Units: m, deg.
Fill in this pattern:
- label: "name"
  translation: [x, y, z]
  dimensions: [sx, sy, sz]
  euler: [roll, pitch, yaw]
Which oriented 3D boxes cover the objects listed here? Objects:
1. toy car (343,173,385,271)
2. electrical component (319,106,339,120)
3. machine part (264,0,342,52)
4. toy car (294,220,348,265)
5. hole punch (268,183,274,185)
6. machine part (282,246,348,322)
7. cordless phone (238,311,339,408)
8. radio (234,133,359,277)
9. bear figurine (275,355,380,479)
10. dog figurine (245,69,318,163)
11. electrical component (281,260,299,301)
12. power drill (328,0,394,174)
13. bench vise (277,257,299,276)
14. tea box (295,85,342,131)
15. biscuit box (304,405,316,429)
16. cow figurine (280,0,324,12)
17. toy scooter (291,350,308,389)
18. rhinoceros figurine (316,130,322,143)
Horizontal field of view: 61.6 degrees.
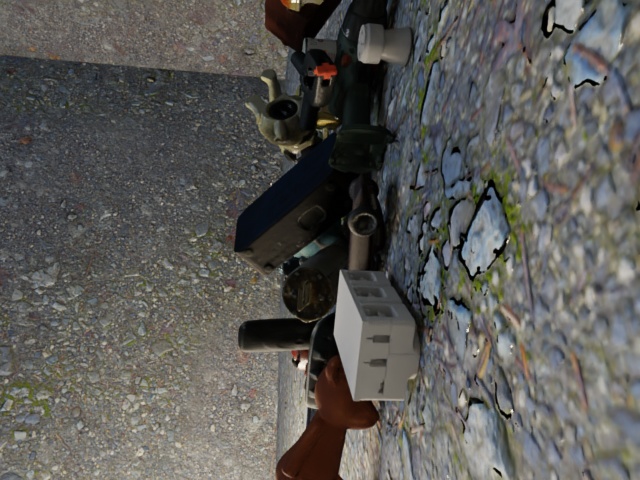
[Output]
- label: "toy car"
  translation: [0.057, 0.011, 0.698]
  dimensions: [0.089, 0.053, 0.201]
  euler: [-79, -6, -56]
- label: "electrical component"
  translation: [0.024, -0.261, 1.002]
  dimensions: [0.094, 0.063, 0.021]
  euler: [101, 156, -54]
- label: "machine part"
  translation: [-0.007, -0.429, 0.886]
  dimensions: [0.201, 0.087, 0.201]
  euler: [-54, 4, -6]
- label: "toy car"
  translation: [-0.002, -0.003, 0.957]
  dimensions: [0.103, 0.109, 0.162]
  euler: [52, -175, -9]
- label: "hole punch"
  translation: [-0.051, -0.099, 1.306]
  dimensions: [0.116, 0.142, 0.092]
  euler: [-8, -77, -83]
- label: "machine part"
  translation: [0.003, 0.061, 0.804]
  dimensions: [0.243, 0.079, 0.079]
  euler: [-39, -46, -73]
- label: "cordless phone"
  translation: [-0.028, 0.177, 0.785]
  dimensions: [0.089, 0.184, 0.146]
  euler: [-116, 29, -66]
- label: "radio"
  translation: [-0.034, -0.052, 0.846]
  dimensions: [0.229, 0.073, 0.131]
  euler: [-39, 28, 22]
- label: "bear figurine"
  translation: [0.030, 0.253, 0.689]
  dimensions: [0.195, 0.132, 0.120]
  euler: [-58, -29, 1]
- label: "dog figurine"
  translation: [-0.050, -0.186, 0.965]
  dimensions: [0.190, 0.121, 0.172]
  euler: [81, -155, -51]
- label: "electrical component"
  translation: [-0.012, 0.074, 0.969]
  dimensions: [0.134, 0.115, 0.058]
  euler: [-126, 34, -78]
- label: "power drill"
  translation: [0.052, -0.210, 0.725]
  dimensions: [0.232, 0.086, 0.207]
  euler: [109, 157, -63]
- label: "bench vise"
  translation: [-0.041, 0.026, 1.192]
  dimensions: [0.223, 0.129, 0.240]
  euler: [107, 157, -66]
- label: "tea box"
  translation: [-0.007, -0.272, 1.124]
  dimensions: [0.170, 0.098, 0.068]
  euler: [-149, 63, -80]
- label: "biscuit box"
  translation: [0.010, 0.238, 0.938]
  dimensions: [0.059, 0.063, 0.202]
  euler: [-111, 25, -74]
- label: "cow figurine"
  translation: [0.006, -0.380, 0.697]
  dimensions: [0.195, 0.127, 0.085]
  euler: [-60, -5, -14]
- label: "toy scooter"
  translation: [-0.016, 0.217, 1.104]
  dimensions: [0.184, 0.075, 0.135]
  euler: [-127, 40, -74]
- label: "rhinoceros figurine"
  translation: [-0.019, -0.149, 1.149]
  dimensions: [0.112, 0.073, 0.190]
  euler: [60, -156, -61]
